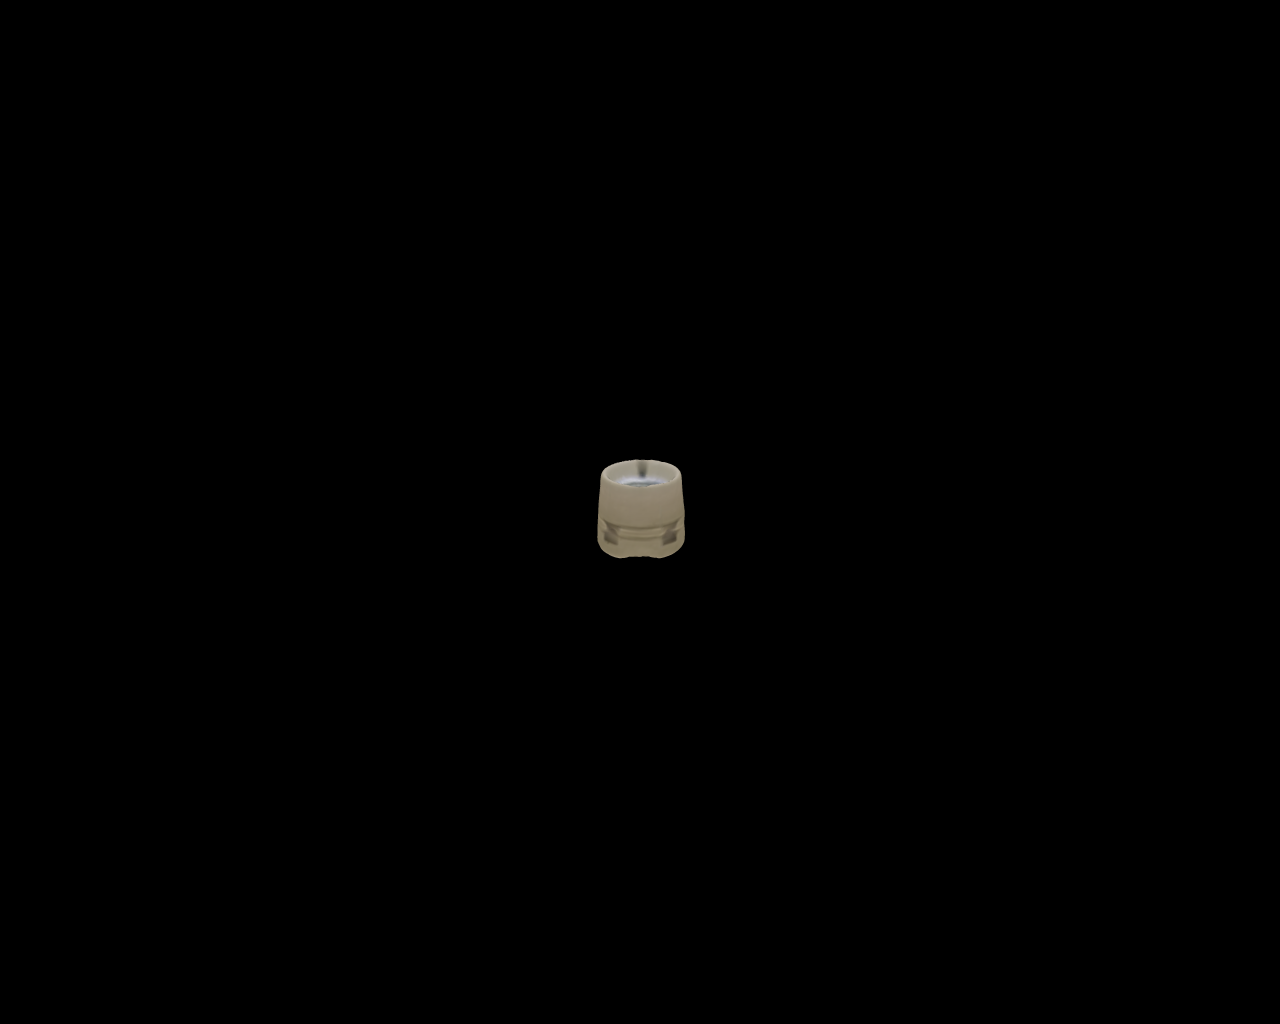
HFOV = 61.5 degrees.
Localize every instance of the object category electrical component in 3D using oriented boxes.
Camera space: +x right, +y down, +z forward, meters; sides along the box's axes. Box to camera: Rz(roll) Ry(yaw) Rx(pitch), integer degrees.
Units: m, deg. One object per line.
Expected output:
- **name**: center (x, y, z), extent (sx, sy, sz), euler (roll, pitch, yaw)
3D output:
- **electrical component**: center (0.001, -0.003, 0.650), extent (0.055, 0.047, 0.055), euler (0, 22, 0)
